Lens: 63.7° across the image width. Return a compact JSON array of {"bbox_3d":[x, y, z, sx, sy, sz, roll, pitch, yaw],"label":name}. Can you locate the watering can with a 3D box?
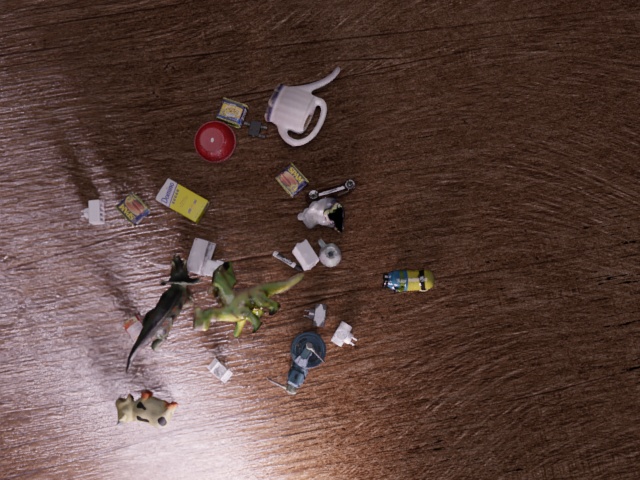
[{"bbox_3d":[-0.072,-0.522,1.929,0.225,0.350,0.103,22,-9,4],"label":"watering can"}]

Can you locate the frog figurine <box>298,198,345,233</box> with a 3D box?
[{"bbox_3d":[0.006,-0.093,1.853,0.160,0.124,0.136,8,-12,45],"label":"frog figurine"}]

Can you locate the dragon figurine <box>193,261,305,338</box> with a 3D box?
[{"bbox_3d":[-0.263,0.178,1.769,0.416,0.241,0.121,-45,10,-24],"label":"dragon figurine"}]
